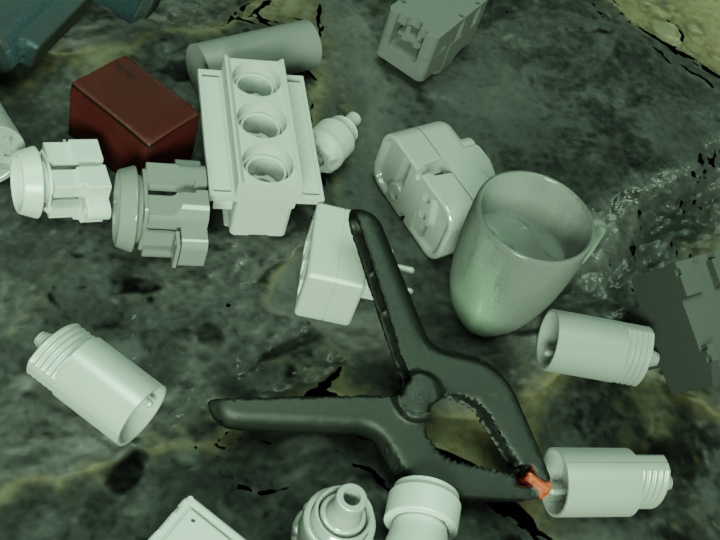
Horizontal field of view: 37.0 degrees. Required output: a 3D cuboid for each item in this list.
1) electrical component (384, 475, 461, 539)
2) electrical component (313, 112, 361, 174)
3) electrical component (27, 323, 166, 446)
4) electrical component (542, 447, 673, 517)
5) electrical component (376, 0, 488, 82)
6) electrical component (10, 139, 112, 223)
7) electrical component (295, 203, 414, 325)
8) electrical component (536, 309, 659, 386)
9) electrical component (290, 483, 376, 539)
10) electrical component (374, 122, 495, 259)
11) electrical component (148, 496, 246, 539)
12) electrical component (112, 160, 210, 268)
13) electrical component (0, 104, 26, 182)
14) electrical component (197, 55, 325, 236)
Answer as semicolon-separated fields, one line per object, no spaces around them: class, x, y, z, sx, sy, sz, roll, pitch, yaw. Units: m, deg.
electrical component;0.034;0.154;0.629;0.045;0.045;0.055;17;50;-3
electrical component;-0.019;-0.101;0.819;0.035;0.035;0.061;32;49;9
electrical component;-0.161;0.063;0.641;0.081;0.043;0.043;35;51;11
electrical component;0.160;0.135;0.683;0.081;0.043;0.043;3;52;-15
electrical component;0.061;-0.204;0.909;0.050;0.055;0.089;36;52;12
electrical component;-0.203;-0.060;0.724;0.055;0.048;0.066;-5;54;-29
electrical component;0.000;0.000;0.737;0.077;0.047;0.065;12;51;-8
electrical component;0.169;0.055;0.747;0.081;0.043;0.043;11;51;-9
electrical component;-0.011;0.143;0.612;0.048;0.062;0.048;8;51;-11
electrical component;0.061;-0.062;0.799;0.059;0.053;0.095;-18;60;-28
electrical component;-0.079;0.179;0.569;0.096;0.061;0.061;38;52;4
electrical component;-0.135;-0.040;0.721;0.057;0.058;0.078;2;53;-19
electrical component;-0.261;-0.091;0.726;0.055;0.055;0.047;-17;56;-27
electrical component;-0.075;-0.088;0.772;0.079;0.063;0.121;1;53;-16
